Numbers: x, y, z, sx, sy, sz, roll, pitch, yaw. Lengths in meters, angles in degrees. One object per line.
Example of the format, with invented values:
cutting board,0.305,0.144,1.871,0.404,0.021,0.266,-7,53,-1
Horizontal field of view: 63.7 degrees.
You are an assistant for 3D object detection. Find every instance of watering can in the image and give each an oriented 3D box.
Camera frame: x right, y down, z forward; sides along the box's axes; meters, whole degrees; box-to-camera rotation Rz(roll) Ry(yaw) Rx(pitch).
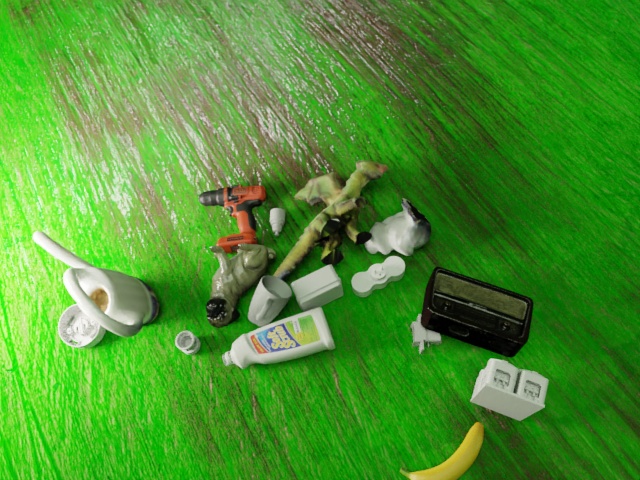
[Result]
watering can,-0.516,0.103,1.214,0.352,0.104,0.222,42,3,24

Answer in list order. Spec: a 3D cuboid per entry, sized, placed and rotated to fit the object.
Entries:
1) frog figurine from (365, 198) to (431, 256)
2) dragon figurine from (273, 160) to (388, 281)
frog figurine,0.191,-0.009,1.272,0.121,0.157,0.140,27,24,-37
dragon figurine,0.004,-0.066,1.304,0.409,0.120,0.248,-33,40,6
